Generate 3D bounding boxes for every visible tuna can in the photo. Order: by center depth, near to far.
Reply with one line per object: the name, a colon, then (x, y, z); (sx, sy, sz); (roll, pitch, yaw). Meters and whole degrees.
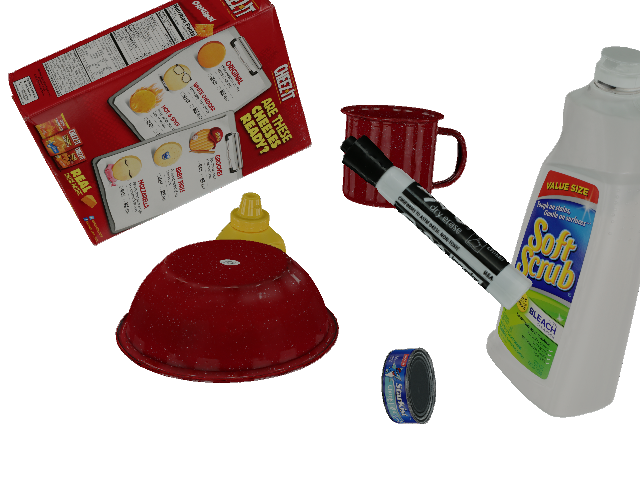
tuna can: (0.100, 0.165, 1.212); (0.034, 0.086, 0.086); (-5, -2, 27)

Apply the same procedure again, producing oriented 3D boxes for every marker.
marker: (0.057, -0.012, 0.546); (0.121, 0.020, 0.020); (42, 11, 12)

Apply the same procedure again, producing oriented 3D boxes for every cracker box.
cracker box: (-0.129, -0.109, 0.894); (0.213, 0.072, 0.164); (-26, -38, -8)

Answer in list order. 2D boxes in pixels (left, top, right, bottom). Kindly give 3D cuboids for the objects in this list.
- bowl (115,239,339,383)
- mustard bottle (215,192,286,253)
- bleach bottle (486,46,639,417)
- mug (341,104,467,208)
bowl: (-0.066, 0.040, 0.766); (0.162, 0.055, 0.162); (1, 21, -1)
mustard bottle: (-0.079, 0.040, 1.139); (0.096, 0.192, 0.058); (-18, 33, -41)
bleach bottle: (0.173, -0.008, 0.710); (0.068, 0.251, 0.103); (-10, 33, -21)
mug: (0.074, -0.076, 0.969); (0.117, 0.081, 0.093); (2, 14, -4)
